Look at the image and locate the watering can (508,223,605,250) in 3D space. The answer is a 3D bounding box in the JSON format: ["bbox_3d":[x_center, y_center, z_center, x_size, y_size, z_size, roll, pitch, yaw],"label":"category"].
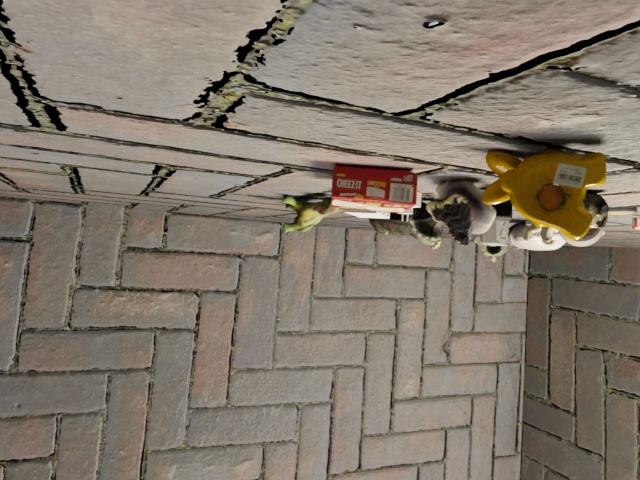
[{"bbox_3d":[0.839,-0.016,1.879,0.348,0.104,0.224,-3,1,-23],"label":"watering can"}]

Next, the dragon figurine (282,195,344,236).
[{"bbox_3d":[0.005,-0.084,1.667,0.242,0.122,0.410,-4,-1,6],"label":"dragon figurine"}]

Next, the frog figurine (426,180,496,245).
[{"bbox_3d":[0.312,-0.077,1.103,0.138,0.120,0.162,29,33,19],"label":"frog figurine"}]
